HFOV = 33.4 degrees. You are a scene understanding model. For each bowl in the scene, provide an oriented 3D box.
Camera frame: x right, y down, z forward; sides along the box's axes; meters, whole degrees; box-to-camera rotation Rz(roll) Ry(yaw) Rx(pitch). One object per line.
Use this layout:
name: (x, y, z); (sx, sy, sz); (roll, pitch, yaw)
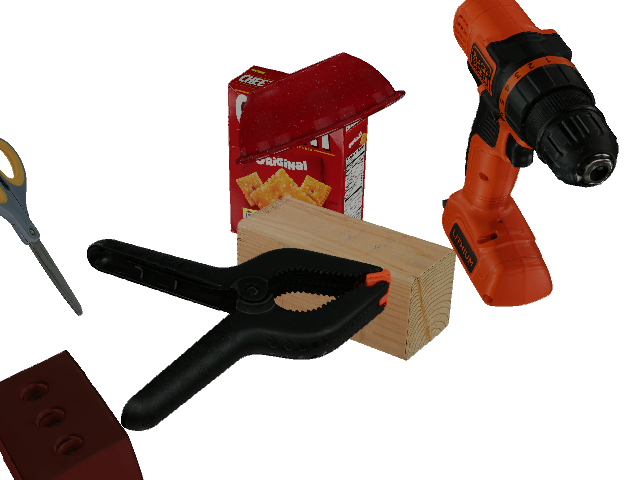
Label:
bowl: (-0.010, -0.122, 0.935); (0.162, 0.055, 0.162); (-22, 10, 4)

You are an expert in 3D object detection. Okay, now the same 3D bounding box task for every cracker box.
cracker box: (-0.031, -0.092, 1.324); (0.164, 0.214, 0.072); (17, 36, 23)

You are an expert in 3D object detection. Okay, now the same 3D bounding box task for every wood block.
wood block: (0.023, 0.034, 1.085); (0.206, 0.091, 0.090); (19, 31, 30)

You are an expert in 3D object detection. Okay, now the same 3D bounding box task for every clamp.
clamp: (-0.056, 0.041, 0.735); (0.209, 0.036, 0.165); (-13, 46, -20)

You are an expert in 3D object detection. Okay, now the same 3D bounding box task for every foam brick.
foam brick: (-0.129, 0.105, 0.535); (0.052, 0.051, 0.078); (-26, 42, -23)

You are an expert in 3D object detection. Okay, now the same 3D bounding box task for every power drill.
power drill: (0.132, -0.047, 0.703); (0.057, 0.188, 0.184); (-8, 43, -11)

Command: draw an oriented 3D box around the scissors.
scissors: (-0.291, -0.023, 1.072); (0.016, 0.201, 0.096); (-25, 28, 25)
